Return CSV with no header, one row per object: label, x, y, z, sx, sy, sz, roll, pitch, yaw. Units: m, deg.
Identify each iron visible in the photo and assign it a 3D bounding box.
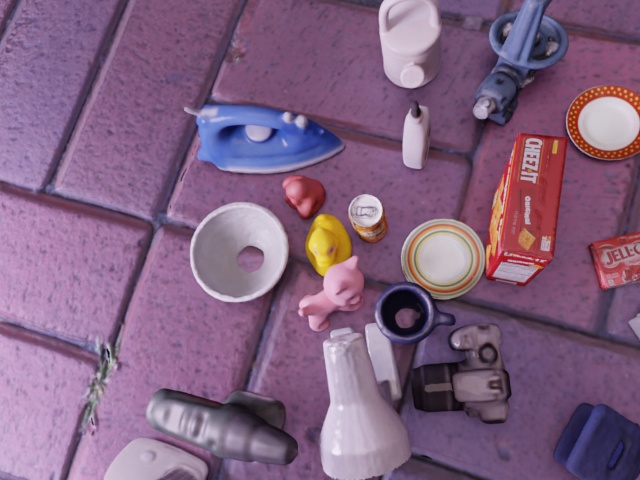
iron,-0.093,-0.188,0.962,0.258,0.141,0.119,3,77,11

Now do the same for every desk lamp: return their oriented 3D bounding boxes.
desk lamp,0.055,0.213,0.801,0.118,0.214,0.203,-12,75,8

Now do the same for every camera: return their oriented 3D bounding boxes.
camera,0.201,0.197,0.837,0.136,0.101,0.143,-7,76,9

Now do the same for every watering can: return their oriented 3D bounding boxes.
watering can,0.149,-0.329,0.923,0.101,0.194,0.173,-24,73,4

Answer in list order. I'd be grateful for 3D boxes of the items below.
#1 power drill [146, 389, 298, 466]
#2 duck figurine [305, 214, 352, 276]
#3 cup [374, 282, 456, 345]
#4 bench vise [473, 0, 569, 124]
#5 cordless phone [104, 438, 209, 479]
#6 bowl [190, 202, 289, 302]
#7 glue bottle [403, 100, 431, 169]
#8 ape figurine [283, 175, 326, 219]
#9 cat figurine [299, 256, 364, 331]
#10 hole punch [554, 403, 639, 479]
power drill,-0.120,0.265,0.823,0.229,0.208,0.076,10,79,13
duck figurine,0.009,0.003,0.926,0.077,0.086,0.104,-7,75,9
cup,0.145,0.116,0.869,0.117,0.095,0.092,6,78,12
bench vise,0.311,-0.283,0.869,0.121,0.220,0.207,14,80,14
cordless phone,-0.260,0.359,0.839,0.147,0.185,0.094,14,80,14
bowl,-0.125,0.025,0.952,0.167,0.075,0.167,-2,76,10
glue bottle,0.152,-0.175,0.897,0.037,0.173,0.078,12,79,13
ape figurine,-0.031,-0.077,0.950,0.076,0.092,0.078,-11,75,8
cat figurine,0.021,0.083,0.888,0.128,0.118,0.067,-34,73,1
hole punch,0.393,0.286,0.785,0.101,0.091,0.109,29,83,16
